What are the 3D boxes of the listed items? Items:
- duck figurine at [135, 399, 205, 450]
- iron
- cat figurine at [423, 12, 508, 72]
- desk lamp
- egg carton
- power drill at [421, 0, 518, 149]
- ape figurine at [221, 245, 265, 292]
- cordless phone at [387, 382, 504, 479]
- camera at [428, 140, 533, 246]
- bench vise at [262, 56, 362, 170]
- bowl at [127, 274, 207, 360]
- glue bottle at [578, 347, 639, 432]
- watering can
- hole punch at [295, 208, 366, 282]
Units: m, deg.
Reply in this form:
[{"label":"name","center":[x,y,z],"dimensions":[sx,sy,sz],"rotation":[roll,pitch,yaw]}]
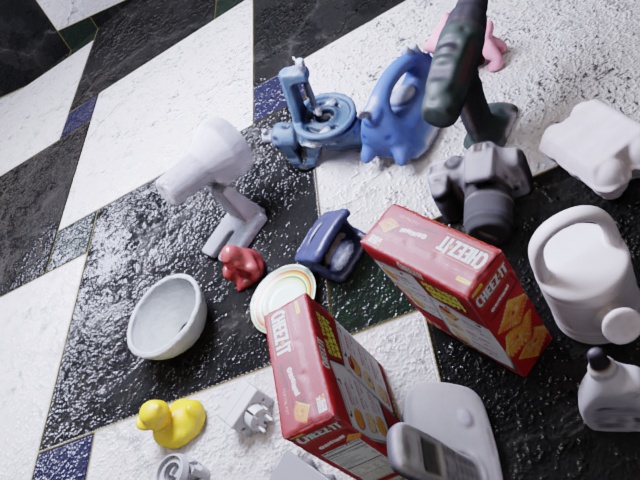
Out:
[{"label":"duck figurine","center":[-0.243,0.282,0.909],"dimensions":[0.104,0.086,0.077],"rotation":[-26,45,17]},{"label":"iron","center":[0.148,-0.259,1.009],"dimensions":[0.118,0.142,0.258],"rotation":[11,64,41]},{"label":"cat figurine","center":[0.256,-0.355,1.024],"dimensions":[0.127,0.118,0.067],"rotation":[-6,54,33]},{"label":"desk lamp","center":[-0.192,-0.093,1.076],"dimensions":[0.117,0.214,0.203],"rotation":[18,69,43]},{"label":"egg carton","center":[0.381,-0.126,0.784],"dimensions":[0.107,0.070,0.150],"rotation":[-39,43,5]},{"label":"power drill","center":[0.235,-0.245,0.884],"dimensions":[0.075,0.209,0.230],"rotation":[7,62,40]},{"label":"ape figurine","center":[-0.144,0.041,1.023],"dimensions":[0.077,0.092,0.076],"rotation":[12,65,42]},{"label":"cordless phone","center":[0.123,0.211,0.621],"dimensions":[0.094,0.186,0.147],"rotation":[-24,46,19]},{"label":"camera","center":[0.225,-0.064,0.827],"dimensions":[0.142,0.101,0.137],"rotation":[-10,52,31]},{"label":"bench vise","center":[-0.032,-0.224,1.056],"dimensions":[0.207,0.220,0.121],"rotation":[-26,45,17]},{"label":"bowl","center":[-0.263,0.149,1.037],"dimensions":[0.167,0.075,0.167],"rotation":[-20,47,23]},{"label":"glue bottle","center":[0.286,0.145,0.562],"dimensions":[0.078,0.174,0.037],"rotation":[-10,52,30]},{"label":"watering can","center":[0.293,0.035,0.628],"dimensions":[0.101,0.195,0.172],"rotation":[-44,43,-1]},{"label":"hole punch","center":[0.009,0.003,0.941],"dimensions":[0.100,0.091,0.109],"rotation":[17,68,43]}]
